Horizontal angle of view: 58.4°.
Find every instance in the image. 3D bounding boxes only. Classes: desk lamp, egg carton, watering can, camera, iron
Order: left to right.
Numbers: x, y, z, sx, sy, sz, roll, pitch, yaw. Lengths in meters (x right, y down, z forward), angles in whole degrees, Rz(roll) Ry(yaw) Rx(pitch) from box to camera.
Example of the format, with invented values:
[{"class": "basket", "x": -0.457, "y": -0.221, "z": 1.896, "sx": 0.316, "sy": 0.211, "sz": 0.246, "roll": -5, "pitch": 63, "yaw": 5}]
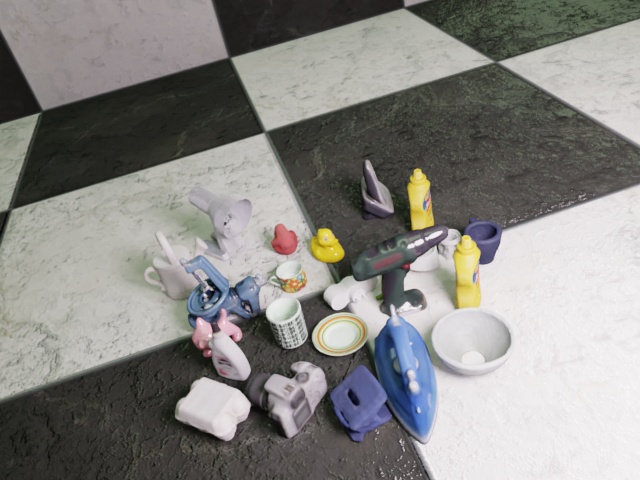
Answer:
[{"class": "watering can", "x": -0.386, "y": 0.053, "z": 1.528, "sx": 0.100, "sy": 0.194, "sz": 0.173, "roll": 21, "pitch": 49, "yaw": 37}, {"class": "egg carton", "x": -0.223, "y": 0.351, "z": 1.193, "sx": 0.149, "sy": 0.069, "sz": 0.107, "roll": 10, "pitch": 43, "yaw": 28}, {"class": "desk lamp", "x": -0.280, "y": -0.049, "z": 1.611, "sx": 0.202, "sy": 0.214, "sz": 0.118, "roll": 16, "pitch": 46, "yaw": 34}, {"class": "camera", "x": -0.078, "y": 0.307, "z": 1.180, "sx": 0.136, "sy": 0.101, "sz": 0.143, "roll": 15, "pitch": 46, "yaw": 33}, {"class": "iron", "x": 0.173, "y": 0.255, "z": 1.135, "sx": 0.118, "sy": 0.142, "sz": 0.258, "roll": -13, "pitch": 37, "yaw": 1}]

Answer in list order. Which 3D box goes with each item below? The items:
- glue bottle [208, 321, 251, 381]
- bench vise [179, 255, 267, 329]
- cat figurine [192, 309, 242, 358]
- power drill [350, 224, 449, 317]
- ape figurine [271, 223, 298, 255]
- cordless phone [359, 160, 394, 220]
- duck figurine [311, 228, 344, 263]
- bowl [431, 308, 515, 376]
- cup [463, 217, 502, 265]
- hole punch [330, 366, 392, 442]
[{"class": "glue bottle", "x": -0.209, "y": 0.238, "z": 1.249, "sx": 0.078, "sy": 0.173, "sz": 0.037, "roll": 3, "pitch": 40, "yaw": 21}, {"class": "bench vise", "x": -0.245, "y": 0.105, "z": 1.395, "sx": 0.208, "sy": 0.220, "sz": 0.121, "roll": -30, "pitch": 40, "yaw": -20}, {"class": "cat figurine", "x": -0.249, "y": 0.217, "z": 1.336, "sx": 0.067, "sy": 0.118, "sz": 0.128, "roll": 9, "pitch": 42, "yaw": 27}, {"class": "power drill", "x": 0.189, "y": 0.073, "z": 1.310, "sx": 0.229, "sy": 0.209, "sz": 0.075, "roll": -15, "pitch": 37, "yaw": -2}, {"class": "ape figurine", "x": -0.103, "y": -0.008, "z": 1.604, "sx": 0.078, "sy": 0.092, "sz": 0.076, "roll": -19, "pitch": 37, "yaw": -7}, {"class": "cordless phone", "x": 0.154, "y": -0.165, "z": 1.651, "sx": 0.094, "sy": 0.185, "sz": 0.147, "roll": -11, "pitch": 37, "yaw": 4}, {"class": "duck figurine", "x": 0.014, "y": 0.006, "z": 1.555, "sx": 0.104, "sy": 0.086, "sz": 0.078, "roll": 24, "pitch": 51, "yaw": 40}, {"class": "bowl", "x": 0.316, "y": 0.223, "z": 1.187, "sx": 0.167, "sy": 0.075, "sz": 0.167, "roll": -9, "pitch": 37, "yaw": 7}, {"class": "cup", "x": 0.400, "y": 0.006, "z": 1.427, "sx": 0.091, "sy": 0.095, "sz": 0.117, "roll": -16, "pitch": 37, "yaw": -4}, {"class": "hole punch", "x": 0.076, "y": 0.319, "z": 1.124, "sx": 0.101, "sy": 0.091, "sz": 0.108, "roll": -25, "pitch": 38, "yaw": -15}]
